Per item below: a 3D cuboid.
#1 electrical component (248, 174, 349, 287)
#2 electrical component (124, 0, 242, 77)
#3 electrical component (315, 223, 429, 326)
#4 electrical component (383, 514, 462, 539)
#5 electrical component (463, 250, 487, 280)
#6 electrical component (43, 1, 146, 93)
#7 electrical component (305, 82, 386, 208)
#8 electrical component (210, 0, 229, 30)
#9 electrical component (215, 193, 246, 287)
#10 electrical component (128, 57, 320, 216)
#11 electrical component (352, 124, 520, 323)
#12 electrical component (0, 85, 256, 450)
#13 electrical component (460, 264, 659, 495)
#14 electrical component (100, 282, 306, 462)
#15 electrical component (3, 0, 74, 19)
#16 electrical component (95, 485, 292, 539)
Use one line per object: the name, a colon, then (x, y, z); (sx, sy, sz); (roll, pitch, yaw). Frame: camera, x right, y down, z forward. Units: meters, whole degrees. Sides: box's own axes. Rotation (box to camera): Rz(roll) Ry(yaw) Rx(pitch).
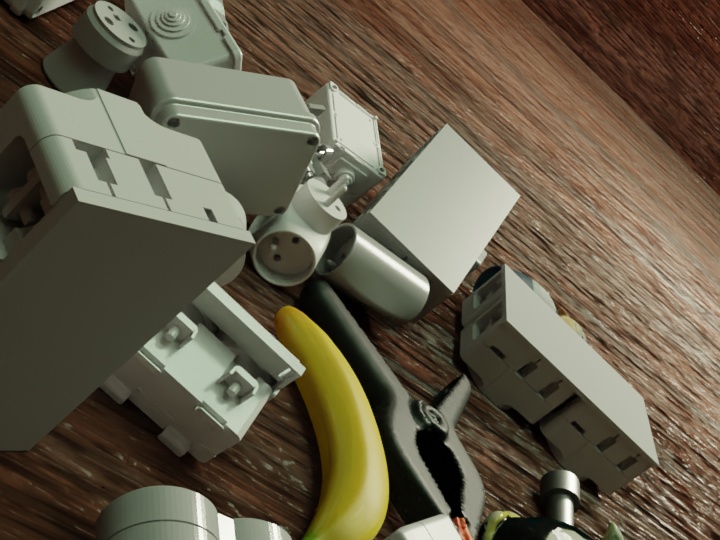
electrical component: (-0.037, -0.037, 0.748); (0.044, 0.079, 0.077); (41, 23, -17)
electrical component: (-0.125, -0.146, 0.748); (0.048, 0.099, 0.099); (-24, 67, -21)
electrical component: (0.000, 0.000, 0.791); (0.077, 0.043, 0.079); (35, -6, -32)
electrical component: (0.034, 0.182, 0.544); (0.061, 0.062, 0.096); (5, 47, -59)
electrical component: (0.078, -0.024, 0.980); (0.065, 0.047, 0.077); (48, 22, -1)
electrical component: (-0.172, -0.141, 0.700); (0.045, 0.055, 0.045); (39, 24, -21)
electrical component: (-0.023, -0.098, 0.906); (0.062, 0.061, 0.096); (33, 35, -34)
electrical component: (-0.138, -0.197, 0.852); (0.078, 0.058, 0.057); (34, 24, -32)
electrical component: (-0.125, -0.033, 0.615); (0.138, 0.052, 0.073); (37, 25, -26)
electrical component: (-0.091, -0.082, 0.688); (0.113, 0.078, 0.057); (4, 42, -32)
electrical component: (0.055, -0.038, 0.873); (0.089, 0.062, 0.150); (44, 44, -4)
electrical component: (-0.130, 0.004, 0.417); (0.089, 0.150, 0.061); (13, 42, -55)
electrical component: (0.167, 0.097, 0.929); (0.186, 0.060, 0.105); (43, 23, -13)
electrical component: (-0.099, 0.033, 0.538); (0.121, 0.079, 0.063); (44, 45, -11)
electrical component: (-0.200, -0.236, 0.736); (0.056, 0.109, 0.108); (42, 23, -10)
electrical component: (-0.050, 0.150, 0.456); (0.138, 0.052, 0.073); (32, 27, -34)
